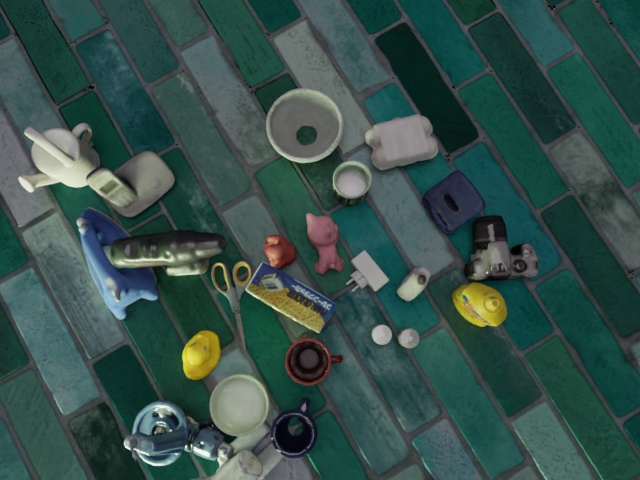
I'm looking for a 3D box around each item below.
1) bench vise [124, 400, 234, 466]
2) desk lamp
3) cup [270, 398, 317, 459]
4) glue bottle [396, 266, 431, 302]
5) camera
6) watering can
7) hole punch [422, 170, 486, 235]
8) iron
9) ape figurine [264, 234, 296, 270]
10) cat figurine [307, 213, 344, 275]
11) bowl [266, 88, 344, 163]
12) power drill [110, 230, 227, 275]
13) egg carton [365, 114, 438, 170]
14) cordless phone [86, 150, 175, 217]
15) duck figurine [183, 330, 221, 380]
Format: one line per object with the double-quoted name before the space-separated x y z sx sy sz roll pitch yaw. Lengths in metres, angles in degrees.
"bench vise" -0.272 0.370 1.094 0.207 0.220 0.121 -2 82 0
"desk lamp" -0.170 0.454 1.085 0.118 0.213 0.203 44 84 6
"cup" -0.046 0.371 1.157 0.091 0.095 0.118 19 82 3
"glue bottle" 0.196 0.084 1.159 0.037 0.173 0.078 35 83 5
"camera" 0.380 0.017 1.205 0.143 0.101 0.137 -4 82 0
"watering can" -0.542 -0.172 1.183 0.101 0.194 0.173 17 82 3
"hole punch" 0.284 -0.078 1.223 0.101 0.091 0.108 -35 83 -5
"iron" -0.445 0.031 1.181 0.118 0.141 0.258 -31 83 -4
"ape figurine" -0.089 0.026 1.207 0.076 0.092 0.078 15 82 2
"cat figurine" 0.011 0.004 1.197 0.067 0.118 0.128 -14 82 -2
"bowl" -0.032 -0.242 1.254 0.167 0.075 0.167 0 82 0
"power drill" -0.286 0.024 1.148 0.229 0.208 0.075 -5 82 -1
"egg carton" 0.178 -0.214 1.253 0.150 0.069 0.107 -15 82 -2
"cordless phone" -0.392 -0.129 1.182 0.147 0.185 0.094 -42 84 -5
"duck figurine" -0.250 0.239 1.180 0.077 0.086 0.105 19 82 3
